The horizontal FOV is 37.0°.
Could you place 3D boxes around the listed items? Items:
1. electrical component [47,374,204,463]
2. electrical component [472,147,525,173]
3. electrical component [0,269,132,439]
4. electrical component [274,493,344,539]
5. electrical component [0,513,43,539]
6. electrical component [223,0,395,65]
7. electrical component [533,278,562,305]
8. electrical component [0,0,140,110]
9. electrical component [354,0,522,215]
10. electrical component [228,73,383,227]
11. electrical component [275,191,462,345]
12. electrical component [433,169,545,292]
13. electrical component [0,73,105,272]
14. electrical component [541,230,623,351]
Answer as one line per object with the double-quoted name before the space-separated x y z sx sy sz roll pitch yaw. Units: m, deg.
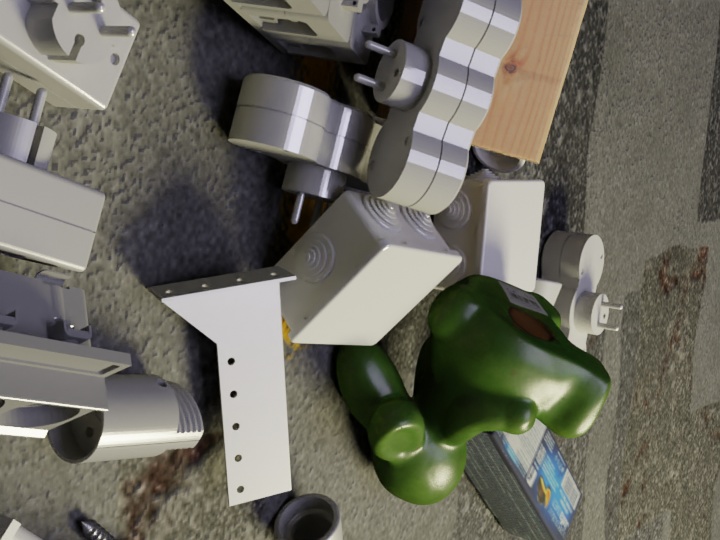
"electrical component" -0.116 0.075 0.556 0.081 0.043 0.043 7 92 -54
"electrical component" 0.119 -0.113 0.840 0.065 0.044 0.044 -57 139 -36
"electrical component" -0.169 0.030 0.448 0.121 0.079 0.063 19 52 -54
"electrical component" -0.027 0.184 0.708 0.044 0.044 0.065 -51 140 -34
"electrical component" -0.198 0.177 0.412 0.186 0.105 0.060 -62 141 -24
"electrical component" -0.024 -0.171 0.563 0.150 0.062 0.089 14 86 -78
"electrical component" 0.143 0.034 0.902 0.045 0.045 0.055 11 89 -55
"electrical component" -0.130 -0.108 0.466 0.083 0.076 0.047 34 70 -52
"electrical component" 0.032 -0.106 0.605 0.074 0.052 0.138 16 98 -25
"electrical component" -0.025 -0.061 0.642 0.138 0.052 0.073 16 88 -54
"electrical component" 0.000 0.000 0.661 0.099 0.048 0.100 -45 152 23
"electrical component" 0.096 -0.027 0.820 0.100 0.048 0.099 -7 103 -53
"electrical component" -0.156 -0.047 0.469 0.083 0.047 0.075 22 79 -54
"electrical component" 0.196 0.037 0.952 0.052 0.074 0.138 15 85 -54
